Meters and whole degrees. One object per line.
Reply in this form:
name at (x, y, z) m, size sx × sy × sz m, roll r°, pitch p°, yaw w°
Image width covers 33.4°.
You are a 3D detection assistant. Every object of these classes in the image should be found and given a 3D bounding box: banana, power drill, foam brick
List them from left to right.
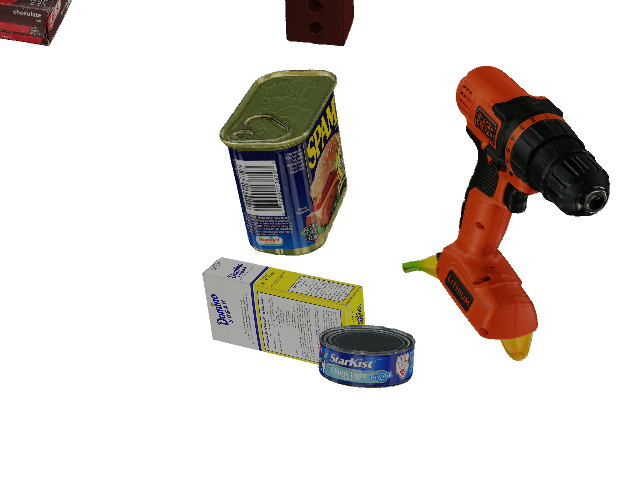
foam brick at (0.000, -0.212, 0.907) m, size 0.053 × 0.078 × 0.051 m, roll 7°, pitch 46°, yaw 9°
banana at (0.169, 0.060, 1.119) m, size 0.069 × 0.037 × 0.198 m, roll -36°, pitch 39°, yaw -13°
power drill at (0.149, -0.019, 0.819) m, size 0.057 × 0.188 × 0.184 m, roll -4°, pitch 35°, yaw -18°

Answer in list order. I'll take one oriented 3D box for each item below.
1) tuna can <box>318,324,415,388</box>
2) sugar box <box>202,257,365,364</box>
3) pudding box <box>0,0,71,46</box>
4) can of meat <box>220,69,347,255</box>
tuna can at (0.041, 0.102, 0.949) m, size 0.086 × 0.034 × 0.086 m, roll 2°, pitch 11°, yaw -1°
sugar box at (-0.039, 0.079, 1.156) m, size 0.176 × 0.093 × 0.048 m, roll 13°, pitch 36°, yaw 27°
pudding box at (-0.253, -0.205, 0.874) m, size 0.090 × 0.039 × 0.113 m, roll 9°, pitch 36°, yaw -4°
can of meat at (-0.019, -0.051, 0.690) m, size 0.057 × 0.084 × 0.102 m, roll 1°, pitch 34°, yaw 17°
